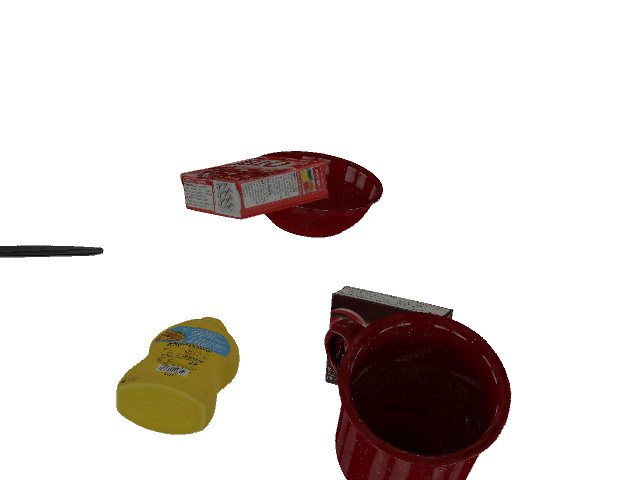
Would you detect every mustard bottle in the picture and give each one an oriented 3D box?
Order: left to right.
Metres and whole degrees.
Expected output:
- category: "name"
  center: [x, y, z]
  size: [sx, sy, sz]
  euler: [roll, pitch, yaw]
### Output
- category: "mustard bottle"
  center: [-0.138, 0.130, 1.126]
  size: [0.096, 0.058, 0.191]
  euler: [9, 23, 9]

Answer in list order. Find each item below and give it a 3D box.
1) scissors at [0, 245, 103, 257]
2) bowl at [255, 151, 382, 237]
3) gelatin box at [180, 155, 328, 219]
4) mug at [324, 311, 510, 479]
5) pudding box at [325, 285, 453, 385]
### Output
- category: "scissors"
  center: [-0.289, 0.016, 0.873]
  size: [0.202, 0.016, 0.096]
  euler: [5, 23, 5]
- category: "bowl"
  center: [-0.011, -0.048, 1.238]
  size: [0.162, 0.055, 0.162]
  euler: [7, 27, -4]
- category: "gelatin box"
  center: [-0.048, -0.040, 0.766]
  size: [0.073, 0.030, 0.089]
  euler: [-15, 14, -30]
- category: "mug"
  center: [0.044, 0.093, 0.604]
  size: [0.093, 0.117, 0.081]
  euler: [-36, -26, -28]
- category: "pudding box"
  center: [0.063, 0.098, 0.998]
  size: [0.114, 0.090, 0.039]
  euler: [10, 18, 21]
